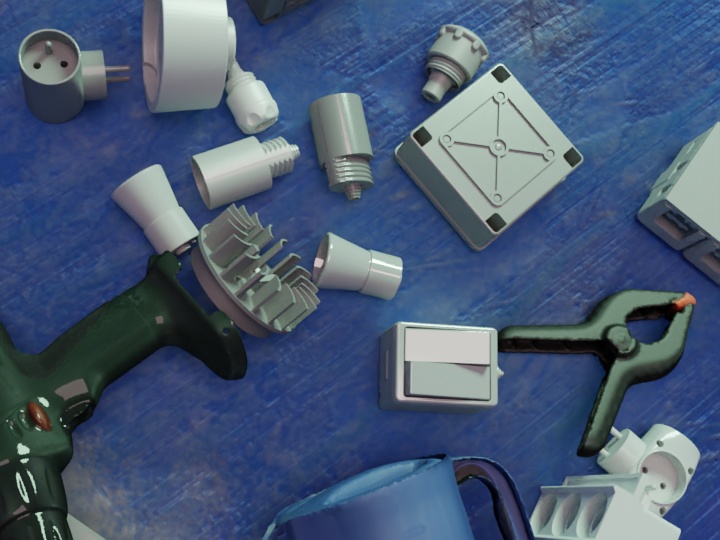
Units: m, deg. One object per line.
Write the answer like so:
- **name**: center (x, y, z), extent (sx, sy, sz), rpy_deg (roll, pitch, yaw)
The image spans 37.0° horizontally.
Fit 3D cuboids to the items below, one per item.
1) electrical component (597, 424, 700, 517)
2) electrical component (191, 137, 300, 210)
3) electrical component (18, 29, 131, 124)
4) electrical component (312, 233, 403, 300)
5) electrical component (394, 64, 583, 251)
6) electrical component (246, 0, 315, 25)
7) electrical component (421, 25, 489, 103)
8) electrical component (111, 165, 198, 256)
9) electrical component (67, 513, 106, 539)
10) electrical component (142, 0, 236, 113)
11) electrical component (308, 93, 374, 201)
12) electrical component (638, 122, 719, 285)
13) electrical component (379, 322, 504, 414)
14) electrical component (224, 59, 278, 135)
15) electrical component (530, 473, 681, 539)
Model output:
- **electrical component**: center (0.215, 0.152, 0.846), extent (0.079, 0.044, 0.077), rpy_deg (42, 72, 1)
- **electrical component**: center (-0.086, -0.080, 0.834), extent (0.081, 0.043, 0.043), rpy_deg (-21, 82, -16)
- **electrical component**: center (-0.211, -0.144, 0.804), extent (0.079, 0.077, 0.043), rpy_deg (-6, 78, -14)
- **electrical component**: center (0.000, 0.000, 0.836), extent (0.065, 0.044, 0.044), rpy_deg (15, 74, -14)
- **electrical component**: center (0.104, -0.091, 0.872), extent (0.109, 0.056, 0.108), rpy_deg (-40, 88, -18)
- **electrical component**: center (-0.039, -0.257, 0.853), extent (0.109, 0.109, 0.056), rpy_deg (-31, 88, -18)
- **electrical component**: center (0.074, -0.168, 0.891), extent (0.048, 0.048, 0.062), rpy_deg (33, 79, -4)
- **electrical component**: center (-0.151, -0.041, 0.812), extent (0.044, 0.044, 0.065), rpy_deg (-35, 91, -18)
- **electrical component**: center (-0.188, 0.224, 0.732), extent (0.113, 0.057, 0.078), rpy_deg (36, 72, -2)
- **electrical component**: center (-0.128, -0.173, 0.816), extent (0.060, 0.108, 0.108), rpy_deg (-1, 77, -19)
- **electrical component**: center (-0.012, -0.094, 0.854), extent (0.043, 0.043, 0.081), rpy_deg (-9, 79, -15)
- **electrical component**: center (0.322, -0.037, 0.905), extent (0.150, 0.061, 0.089), rpy_deg (38, 72, -2)
- **electrical component**: center (0.067, 0.075, 0.822), extent (0.096, 0.061, 0.061), rpy_deg (4, 76, -12)
- **electrical component**: center (-0.091, -0.140, 0.852), extent (0.035, 0.035, 0.061), rpy_deg (-26, 81, -17)
- **electrical component**: center (0.174, 0.192, 0.787), extent (0.063, 0.121, 0.078), rpy_deg (31, 72, -7)
